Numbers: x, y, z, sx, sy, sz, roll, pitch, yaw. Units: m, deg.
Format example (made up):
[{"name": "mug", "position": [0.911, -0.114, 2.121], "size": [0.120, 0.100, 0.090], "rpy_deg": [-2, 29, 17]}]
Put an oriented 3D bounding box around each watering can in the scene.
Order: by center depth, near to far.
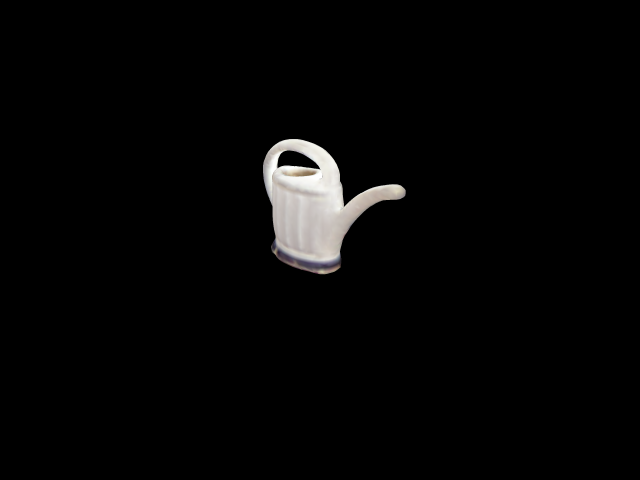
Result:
[{"name": "watering can", "position": [0.003, -0.043, 0.850], "size": [0.105, 0.220, 0.351], "rpy_deg": [-16, 29, -33]}]
